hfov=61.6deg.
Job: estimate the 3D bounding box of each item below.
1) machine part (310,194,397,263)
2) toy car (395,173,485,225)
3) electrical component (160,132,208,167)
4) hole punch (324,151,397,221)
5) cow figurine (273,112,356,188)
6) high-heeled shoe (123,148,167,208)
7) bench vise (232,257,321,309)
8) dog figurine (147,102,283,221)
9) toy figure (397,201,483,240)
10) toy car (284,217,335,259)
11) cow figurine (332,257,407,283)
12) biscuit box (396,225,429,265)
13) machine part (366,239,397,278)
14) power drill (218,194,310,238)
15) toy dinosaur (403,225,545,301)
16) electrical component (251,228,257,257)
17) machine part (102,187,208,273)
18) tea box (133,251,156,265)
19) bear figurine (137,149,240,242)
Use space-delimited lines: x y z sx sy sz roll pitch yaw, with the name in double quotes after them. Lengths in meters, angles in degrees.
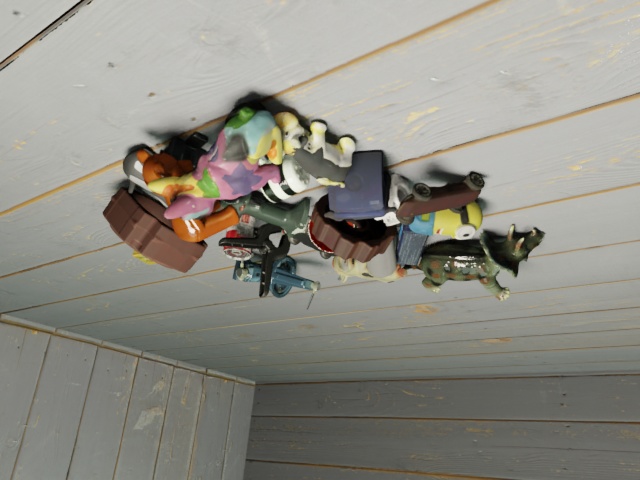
0.067 -0.030 1.107 0.179 0.179 0.056 12 131 -16 "machine part"
0.228 -0.082 1.035 0.202 0.053 0.089 -12 153 -28 "toy car"
-0.259 -0.161 1.041 0.074 0.048 0.119 24 152 -37 "electrical component"
0.074 -0.104 1.026 0.142 0.116 0.092 -2 148 16 "hole punch"
-0.018 -0.154 0.944 0.167 0.098 0.068 21 159 -32 "cow figurine"
-0.294 -0.103 1.126 0.248 0.086 0.145 22 139 -21 "high-heeled shoe"
-0.116 0.101 1.496 0.241 0.129 0.223 13 170 29 "bench vise"
-0.177 -0.120 0.901 0.219 0.108 0.191 -27 154 -21 "dog figurine"
0.253 -0.051 1.145 0.180 0.089 0.082 10 -171 13 "toy figure"
-0.003 -0.004 1.339 0.073 0.056 0.201 -23 146 37 "toy car"
0.126 0.070 1.450 0.195 0.085 0.127 10 153 -18 "cow figurine"
0.220 -0.003 1.285 0.063 0.059 0.202 5 157 4 "biscuit box"
0.138 0.012 1.269 0.079 0.079 0.243 0 142 13 "machine part"
-0.130 -0.075 1.172 0.207 0.086 0.232 10 158 -20 "power drill"
0.342 0.056 1.337 0.405 0.131 0.192 -5 142 32 "toy dinosaur"
-0.176 0.000 1.372 0.021 0.094 0.063 26 112 -32 "electrical component"
-0.369 -0.021 1.207 0.201 0.087 0.201 39 -179 38 "machine part"
-0.390 0.002 1.382 0.170 0.098 0.068 -6 154 28 "tea box"
-0.254 -0.096 1.021 0.120 0.132 0.195 30 145 44 "bear figurine"
